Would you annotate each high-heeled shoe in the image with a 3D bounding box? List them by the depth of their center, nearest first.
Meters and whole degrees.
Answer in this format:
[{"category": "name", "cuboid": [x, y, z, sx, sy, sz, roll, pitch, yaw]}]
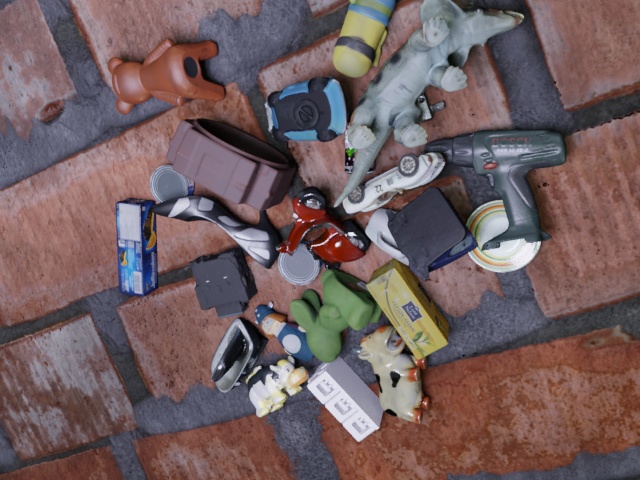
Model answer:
[{"category": "high-heeled shoe", "cuboid": [-0.203, -0.010, 1.052, 0.249, 0.086, 0.145, -2, 80, -3]}]

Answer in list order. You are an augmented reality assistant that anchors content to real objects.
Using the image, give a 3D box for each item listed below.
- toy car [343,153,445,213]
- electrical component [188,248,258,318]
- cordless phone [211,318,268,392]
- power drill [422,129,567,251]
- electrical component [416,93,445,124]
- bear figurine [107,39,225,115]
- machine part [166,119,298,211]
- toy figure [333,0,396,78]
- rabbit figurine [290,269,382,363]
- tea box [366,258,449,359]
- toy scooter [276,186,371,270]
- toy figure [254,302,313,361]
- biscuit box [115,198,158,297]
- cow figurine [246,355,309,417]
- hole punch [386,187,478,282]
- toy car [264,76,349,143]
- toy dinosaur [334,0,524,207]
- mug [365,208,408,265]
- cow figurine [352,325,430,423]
[{"category": "toy car", "cuboid": [0.128, -0.100, 0.946, 0.202, 0.073, 0.056, -25, 81, 37]}, {"category": "electrical component", "cuboid": [-0.197, 0.091, 1.107, 0.115, 0.058, 0.134, -15, 98, 19]}, {"category": "cordless phone", "cuboid": [-0.186, 0.254, 1.076, 0.089, 0.184, 0.146, 31, 108, 1]}, {"category": "power drill", "cuboid": [0.299, -0.086, 0.913, 0.232, 0.086, 0.207, -8, 81, 23]}, {"category": "electrical component", "cuboid": [0.171, -0.237, 0.952, 0.094, 0.021, 0.063, -18, 98, 18]}, {"category": "bear figurine", "cuboid": [-0.300, -0.306, 1.025, 0.196, 0.132, 0.120, -4, 101, 34]}, {"category": "machine part", "cuboid": [-0.152, -0.140, 0.964, 0.201, 0.201, 0.087, 29, 105, 7]}, {"category": "toy figure", "cuboid": [0.075, -0.368, 0.911, 0.082, 0.089, 0.180, 29, 111, 14]}, {"category": "rabbit figurine", "cuboid": [0.019, 0.152, 1.031, 0.159, 0.121, 0.170, 30, 106, 13]}, {"category": "tea box", "cuboid": [0.165, 0.122, 0.999, 0.068, 0.098, 0.169, -36, 94, 20]}, {"category": "toy scooter", "cuboid": [-0.002, -0.003, 0.997, 0.183, 0.075, 0.135, 39, 101, -26]}, {"category": "toy figure", "cuboid": [-0.073, 0.186, 1.099, 0.154, 0.057, 0.064, 35, 77, 6]}, {"category": "biscuit box", "cuboid": [-0.386, 0.016, 1.135, 0.059, 0.063, 0.202, 6, 105, 12]}, {"category": "cow figurine", "cuboid": [-0.089, 0.286, 1.104, 0.167, 0.068, 0.098, -48, 65, 35]}, {"category": "hole punch", "cuboid": [0.189, -0.012, 0.899, 0.116, 0.092, 0.142, -37, 66, 22]}, {"category": "toy car", "cuboid": [-0.012, -0.228, 0.958, 0.162, 0.103, 0.109, -4, 104, 30]}, {"category": "toy dinosaur", "cuboid": [0.135, -0.244, 0.878, 0.131, 0.192, 0.405, 38, 111, -15]}, {"category": "mug", "cuboid": [0.134, -0.006, 0.977, 0.107, 0.109, 0.080, 30, 129, 16]}, {"category": "cow figurine", "cuboid": [0.139, 0.251, 1.041, 0.127, 0.085, 0.194, 0, 112, 27]}]
